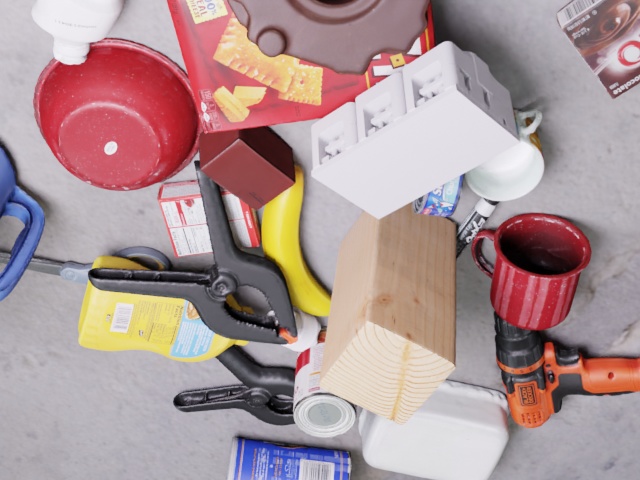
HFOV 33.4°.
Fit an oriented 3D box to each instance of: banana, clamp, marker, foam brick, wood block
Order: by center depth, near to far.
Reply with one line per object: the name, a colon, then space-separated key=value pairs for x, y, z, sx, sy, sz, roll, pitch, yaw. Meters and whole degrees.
foam brick: x=-0.068 y=-0.075 z=0.988 sx=0.053 sy=0.051 sz=0.078 roll=-33 pitch=130 yaw=24
wood block: x=0.067 y=0.055 z=0.989 sx=0.090 sy=0.206 sz=0.091 roll=27 pitch=125 yaw=-12
clamp: x=-0.094 y=0.029 z=1.036 sx=0.209 sy=0.036 sz=0.165 roll=33 pitch=108 yaw=-21
marker: x=0.151 y=-0.016 z=1.052 sx=0.020 sy=0.020 sz=0.121 roll=22 pitch=125 yaw=-14
banana: x=-0.023 y=0.012 z=1.074 sx=0.069 sy=0.037 sz=0.197 roll=-24 pitch=127 yaw=-2
clamp: x=-0.071 y=0.159 z=1.187 sx=0.171 sy=0.039 sz=0.120 roll=10 pitch=133 yaw=-9

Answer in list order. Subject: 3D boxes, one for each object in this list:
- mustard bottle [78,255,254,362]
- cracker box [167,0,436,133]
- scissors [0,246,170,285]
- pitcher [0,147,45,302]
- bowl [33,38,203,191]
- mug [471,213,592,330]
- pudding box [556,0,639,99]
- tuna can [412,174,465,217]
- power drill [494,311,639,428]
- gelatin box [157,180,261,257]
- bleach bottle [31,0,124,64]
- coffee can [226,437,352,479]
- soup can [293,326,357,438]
mustard bottle: x=-0.145 y=0.077 z=1.097 sx=0.191 sy=0.058 sz=0.096 roll=11 pitch=111 yaw=-18
cracker box: x=-0.012 y=-0.184 z=0.896 sx=0.214 sy=0.072 sz=0.164 roll=-7 pitch=127 yaw=7
scissors: x=-0.243 y=0.022 z=1.102 sx=0.201 sy=0.016 sz=0.096 roll=25 pitch=123 yaw=-17
pitcher: x=-0.361 y=0.012 z=0.956 sx=0.149 sy=0.242 sz=0.145 roll=-12 pitch=130 yaw=18
bowl: x=-0.189 y=-0.101 z=0.981 sx=0.162 sy=0.055 sz=0.162 roll=2 pitch=128 yaw=2
mug: x=0.201 y=0.029 z=1.049 sx=0.117 sy=0.093 sz=0.081 roll=24 pitch=137 yaw=23
pudding box: x=0.271 y=-0.186 z=0.901 sx=0.114 sy=0.039 sz=0.090 roll=-32 pitch=120 yaw=24
tuna can: x=0.109 y=-0.064 z=0.974 sx=0.033 sy=0.086 sz=0.086 roll=7 pitch=128 yaw=-5
power drill: x=0.281 y=0.120 z=1.129 sx=0.188 sy=0.057 sz=0.184 roll=-8 pitch=131 yaw=12
gelatin box: x=-0.108 y=-0.024 z=1.052 sx=0.089 sy=0.030 sz=0.073 roll=-7 pitch=129 yaw=7
bleach bottle: x=-0.203 y=-0.257 z=0.857 sx=0.102 sy=0.068 sz=0.251 roll=11 pitch=130 yaw=-5
coffee can: x=-0.040 y=0.289 z=1.245 sx=0.140 sy=0.103 sz=0.103 roll=8 pitch=128 yaw=-4
soup can: x=0.007 y=0.151 z=1.136 sx=0.068 sy=0.102 sz=0.068 roll=1 pitch=128 yaw=1
